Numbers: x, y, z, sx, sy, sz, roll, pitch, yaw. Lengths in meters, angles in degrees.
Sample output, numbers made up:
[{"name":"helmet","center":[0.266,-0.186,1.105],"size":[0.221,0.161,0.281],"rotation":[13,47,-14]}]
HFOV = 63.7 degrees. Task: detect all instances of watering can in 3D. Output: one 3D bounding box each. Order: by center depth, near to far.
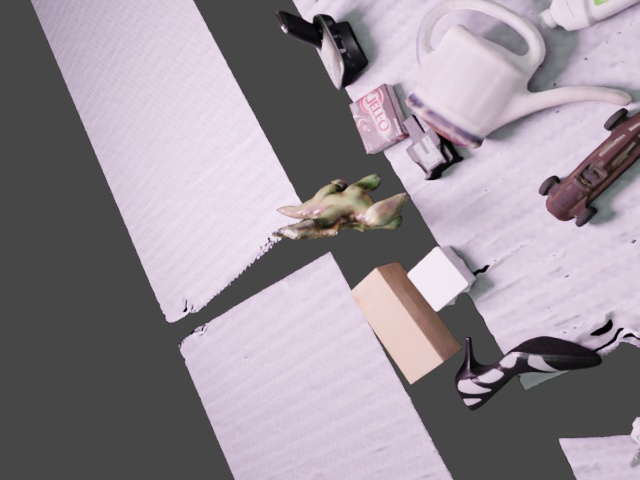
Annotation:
[{"name":"watering can","center":[0.288,-0.246,0.843],"size":[0.351,0.105,0.220],"rotation":[41,120,18]}]

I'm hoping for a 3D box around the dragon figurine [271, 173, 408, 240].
[{"name":"dragon figurine","center":[0.003,-0.051,1.008],"size":[0.408,0.245,0.121],"rotation":[-6,98,37]}]
